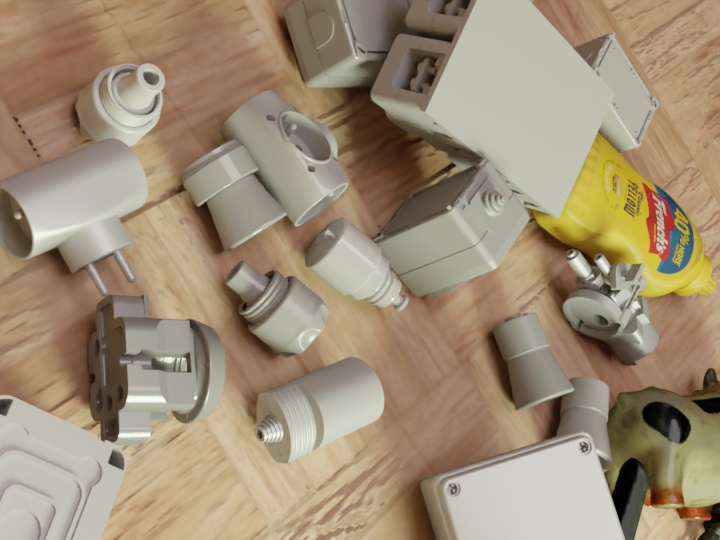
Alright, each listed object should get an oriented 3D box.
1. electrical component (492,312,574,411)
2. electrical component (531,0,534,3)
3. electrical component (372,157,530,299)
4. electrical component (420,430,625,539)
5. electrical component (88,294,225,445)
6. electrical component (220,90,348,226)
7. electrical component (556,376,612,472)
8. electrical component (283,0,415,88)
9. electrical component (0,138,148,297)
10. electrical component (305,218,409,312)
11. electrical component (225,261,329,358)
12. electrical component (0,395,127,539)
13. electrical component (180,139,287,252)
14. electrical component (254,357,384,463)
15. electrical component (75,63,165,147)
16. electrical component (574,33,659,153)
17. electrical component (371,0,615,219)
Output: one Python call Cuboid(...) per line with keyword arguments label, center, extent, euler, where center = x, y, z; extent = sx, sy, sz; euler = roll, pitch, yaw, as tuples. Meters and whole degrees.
Cuboid(label="electrical component", center=(0.122, 0.064, 0.774), extent=(0.044, 0.044, 0.065), euler=(-10, 75, -41))
Cuboid(label="electrical component", center=(0.083, -0.206, 0.834), extent=(0.096, 0.061, 0.061), euler=(39, 53, -21))
Cuboid(label="electrical component", center=(0.068, -0.027, 0.729), extent=(0.061, 0.096, 0.061), euler=(51, 49, -15))
Cuboid(label="electrical component", center=(0.106, 0.169, 0.684), extent=(0.109, 0.056, 0.108), euler=(-15, 82, -12))
Cuboid(label="electrical component", center=(-0.110, 0.054, 0.582), extent=(0.057, 0.058, 0.078), euler=(5, 70, -34))
Cuboid(label="electrical component", center=(-0.040, -0.076, 0.694), extent=(0.077, 0.044, 0.079), euler=(51, 31, 4))
Cuboid(label="electrical component", center=(0.164, 0.112, 0.790), extent=(0.044, 0.044, 0.065), euler=(32, 51, -25))
Cuboid(label="electrical component", center=(0.000, -0.164, 0.756), extent=(0.096, 0.061, 0.061), euler=(-11, 82, -47))
Cuboid(label="electrical component", center=(-0.151, -0.024, 0.588), extent=(0.077, 0.043, 0.079), euler=(-32, 94, -41))
Cuboid(label="electrical component", center=(0.000, 0.000, 0.701), extent=(0.078, 0.040, 0.040), euler=(39, 53, -21))
Cuboid(label="electrical component", center=(-0.053, 0.020, 0.649), extent=(0.062, 0.043, 0.043), euler=(41, 52, -17))
Cuboid(label="electrical component", center=(-0.170, 0.125, 0.505), extent=(0.078, 0.057, 0.113), euler=(32, 56, -25))
Cuboid(label="electrical component", center=(-0.077, -0.045, 0.654), extent=(0.045, 0.045, 0.055), euler=(-36, 96, -41))
Cuboid(label="electrical component", center=(-0.029, 0.084, 0.643), extent=(0.081, 0.043, 0.043), euler=(-19, 85, -41))
Cuboid(label="electrical component", center=(-0.134, -0.098, 0.618), extent=(0.043, 0.062, 0.043), euler=(15, 64, -34))
Cuboid(label="electrical component", center=(0.203, -0.139, 0.909), extent=(0.096, 0.061, 0.061), euler=(50, 49, -23))
Cuboid(label="electrical component", center=(0.096, -0.124, 0.762), extent=(0.186, 0.060, 0.105), euler=(29, 84, -48))
